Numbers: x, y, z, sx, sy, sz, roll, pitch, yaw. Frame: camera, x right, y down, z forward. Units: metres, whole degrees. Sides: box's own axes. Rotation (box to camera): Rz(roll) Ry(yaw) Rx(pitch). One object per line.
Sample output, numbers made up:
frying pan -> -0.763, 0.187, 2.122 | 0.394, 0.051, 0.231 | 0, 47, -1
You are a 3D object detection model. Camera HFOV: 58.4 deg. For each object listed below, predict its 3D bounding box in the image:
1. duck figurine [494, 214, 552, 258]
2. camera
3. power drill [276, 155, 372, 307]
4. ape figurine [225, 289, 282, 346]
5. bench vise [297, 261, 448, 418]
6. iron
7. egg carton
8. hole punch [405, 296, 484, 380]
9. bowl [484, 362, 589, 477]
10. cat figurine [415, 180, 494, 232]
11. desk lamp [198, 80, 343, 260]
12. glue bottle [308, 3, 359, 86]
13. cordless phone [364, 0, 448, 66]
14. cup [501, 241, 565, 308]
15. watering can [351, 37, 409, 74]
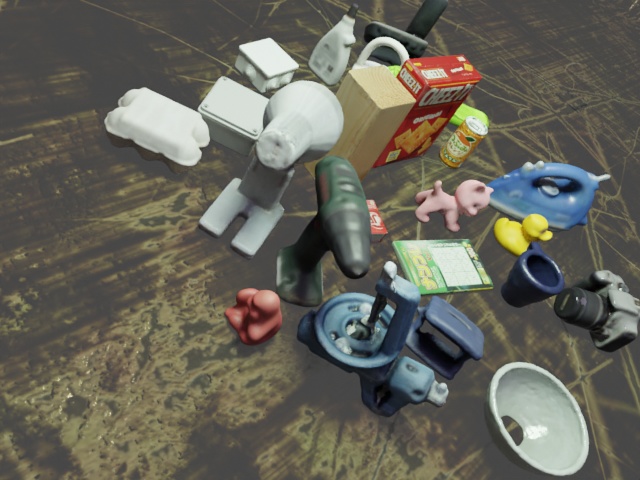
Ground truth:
duck figurine -> 0.400, -0.018, 1.116 | 0.104, 0.086, 0.077 | 30, 46, -4
camera -> 0.510, 0.115, 1.059 | 0.137, 0.100, 0.143 | 18, 48, -15
power drill -> 0.007, 0.003, 0.800 | 0.076, 0.208, 0.229 | 13, 50, -19
ape figurine -> -0.081, 0.096, 0.759 | 0.076, 0.092, 0.078 | 19, 48, -14
bench vise -> 0.092, 0.122, 0.743 | 0.207, 0.219, 0.121 | 25, 47, -9
iron -> 0.466, -0.111, 1.188 | 0.259, 0.141, 0.118 | 10, 51, -22
egg carton -> -0.250, -0.170, 0.893 | 0.150, 0.069, 0.107 | 23, 47, -10
hole punch -> 0.198, 0.138, 0.878 | 0.108, 0.091, 0.101 | 39, 46, 5
bowl -> 0.303, 0.270, 0.841 | 0.168, 0.074, 0.167 | 15, 49, -18
cat figurine -> 0.256, -0.078, 1.063 | 0.128, 0.117, 0.067 | 15, 49, -18
desk lamp -> -0.065, -0.112, 0.848 | 0.118, 0.213, 0.203 | 31, 46, -3
glue bottle -> 0.038, -0.403, 1.164 | 0.078, 0.173, 0.037 | 47, 47, 12
cordless phone -> 0.197, -0.501, 1.321 | 0.148, 0.185, 0.094 | 13, 50, -19
cup -> 0.368, 0.067, 1.024 | 0.092, 0.095, 0.117 | 19, 48, -14
watering can -> 0.100, -0.294, 1.096 | 0.101, 0.194, 0.173 | 17, 48, -16
